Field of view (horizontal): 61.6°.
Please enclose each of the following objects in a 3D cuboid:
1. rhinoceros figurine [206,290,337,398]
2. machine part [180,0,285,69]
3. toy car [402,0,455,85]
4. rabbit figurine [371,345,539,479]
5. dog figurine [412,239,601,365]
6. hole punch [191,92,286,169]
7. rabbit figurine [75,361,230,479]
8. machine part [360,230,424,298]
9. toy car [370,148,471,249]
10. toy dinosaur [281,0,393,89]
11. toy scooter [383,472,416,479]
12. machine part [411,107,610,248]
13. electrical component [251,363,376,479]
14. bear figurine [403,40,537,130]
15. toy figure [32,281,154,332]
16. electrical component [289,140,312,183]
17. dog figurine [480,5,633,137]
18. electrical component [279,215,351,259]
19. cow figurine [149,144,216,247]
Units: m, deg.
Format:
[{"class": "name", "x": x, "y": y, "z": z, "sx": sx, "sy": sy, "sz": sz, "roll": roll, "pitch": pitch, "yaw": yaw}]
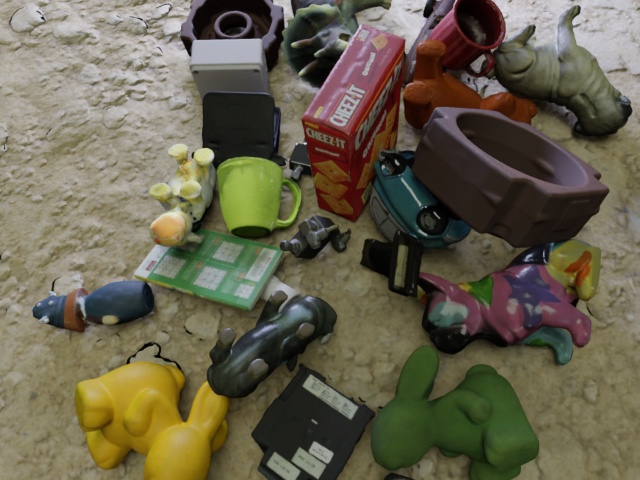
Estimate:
[{"class": "rhinoceros figurine", "x": -0.049, "y": 0.125, "z": 0.655, "sx": 0.073, "sy": 0.112, "sz": 0.190, "roll": 37, "pitch": 45, "yaw": 23}, {"class": "machine part", "x": -0.144, "y": -0.349, "z": 0.908, "sx": 0.179, "sy": 0.056, "sz": 0.179, "roll": -1, "pitch": 65, "yaw": 3}, {"class": "toy car", "x": 0.191, "y": -0.337, "z": 0.900, "sx": 0.089, "sy": 0.053, "sz": 0.202, "roll": 28, "pitch": 68, "yaw": 10}, {"class": "rabbit figurine", "x": 0.139, "y": 0.204, "z": 0.623, "sx": 0.170, "sy": 0.121, "sz": 0.159, "roll": -8, "pitch": 59, "yaw": -5}, {"class": "dog figurine", "x": 0.229, "y": 0.066, "z": 0.692, "sx": 0.219, "sy": 0.108, "sz": 0.191, "roll": 15, "pitch": 68, "yaw": 11}, {"class": "hole punch", "x": -0.118, "y": -0.162, "z": 0.822, "sx": 0.142, "sy": 0.092, "sz": 0.115, "roll": 4, "pitch": 96, "yaw": 0}, {"class": "rabbit figurine", "x": -0.179, "y": 0.227, "z": 0.619, "sx": 0.162, "sy": 0.121, "sz": 0.173, "roll": -12, "pitch": 32, "yaw": -36}, {"class": "machine part", "x": 0.094, "y": 0.027, "z": 0.691, "sx": 0.039, "sy": 0.139, "sz": 0.084, "roll": -1, "pitch": 94, "yaw": -18}, {"class": "toy car", "x": 0.122, "y": -0.045, "z": 0.739, "sx": 0.162, "sy": 0.103, "sz": 0.109, "roll": 50, "pitch": 31, "yaw": 8}, {"class": "toy dinosaur", "x": 0.013, "y": -0.404, "z": 0.904, "sx": 0.192, "sy": 0.131, "sz": 0.405, "roll": -12, "pitch": 58, "yaw": -1}, {"class": "toy scooter", "x": 0.140, "y": 0.346, "z": 0.586, "sx": 0.184, "sy": 0.075, "sz": 0.135, "roll": 12, "pitch": 67, "yaw": 10}, {"class": "machine part", "x": 0.232, "y": -0.082, "z": 0.676, "sx": 0.201, "sy": 0.087, "sz": 0.202, "roll": -8, "pitch": 45, "yaw": -36}, {"class": "electrical component", "x": -0.014, "y": 0.235, "z": 0.649, "sx": 0.115, "sy": 0.058, "sz": 0.134, "roll": 32, "pitch": 71, "yaw": 17}, {"class": "bear figurine", "x": 0.228, "y": -0.200, "z": 0.799, "sx": 0.196, "sy": 0.131, "sz": 0.120, "roll": 16, "pitch": 72, "yaw": 15}, {"class": "toy figure", "x": -0.304, "y": 0.091, "z": 0.720, "sx": 0.155, "sy": 0.064, "sz": 0.057, "roll": -10, "pitch": 105, "yaw": 2}, {"class": "electrical component", "x": -0.012, "y": -0.121, "z": 0.820, "sx": 0.063, "sy": 0.021, "sz": 0.094, "roll": 15, "pitch": 57, "yaw": 6}, {"class": "dog figurine", "x": 0.362, "y": -0.231, "z": 0.831, "sx": 0.172, "sy": 0.121, "sz": 0.190, "roll": -23, "pitch": 83, "yaw": 27}, {"class": "electrical component", "x": -0.001, "y": -0.002, "z": 0.736, "sx": 0.078, "sy": 0.102, "sz": 0.045, "roll": -46, "pitch": 68, "yaw": 10}, {"class": "cow figurine", "x": -0.189, "y": -0.045, "z": 0.746, "sx": 0.068, "sy": 0.098, "sz": 0.167, "roll": 6, "pitch": 54, "yaw": 5}]
